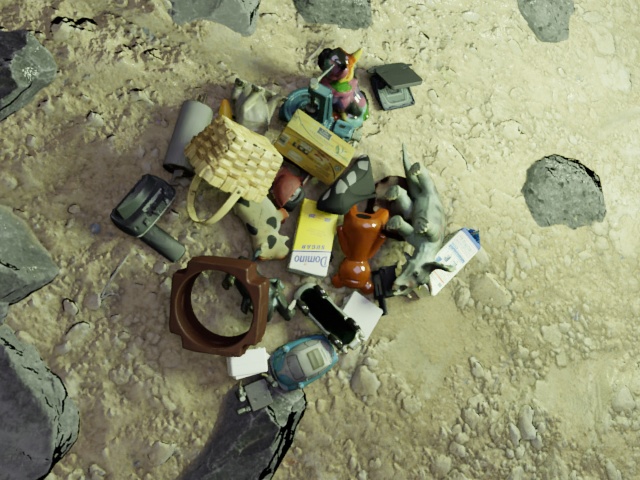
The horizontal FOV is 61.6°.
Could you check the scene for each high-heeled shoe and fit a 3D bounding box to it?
[{"bbox_3d":[0.062,-0.139,1.335,0.145,0.249,0.086,-10,120,5],"label":"high-heeled shoe"}]

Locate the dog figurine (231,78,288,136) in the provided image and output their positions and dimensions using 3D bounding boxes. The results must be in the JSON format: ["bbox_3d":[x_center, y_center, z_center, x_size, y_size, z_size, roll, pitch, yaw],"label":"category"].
[{"bbox_3d":[-0.180,-0.287,1.320,0.121,0.172,0.190,15,106,-29],"label":"dog figurine"}]

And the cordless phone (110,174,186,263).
[{"bbox_3d":[-0.361,-0.048,1.218,0.184,0.089,0.146,41,69,-18],"label":"cordless phone"}]

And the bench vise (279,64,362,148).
[{"bbox_3d":[0.003,-0.306,1.304,0.224,0.240,0.129,32,74,8],"label":"bench vise"}]

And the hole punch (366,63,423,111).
[{"bbox_3d":[0.205,-0.422,1.475,0.142,0.092,0.116,-17,54,-17],"label":"hole punch"}]

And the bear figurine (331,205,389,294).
[{"bbox_3d":[0.098,0.024,1.322,0.120,0.132,0.195,8,115,8],"label":"bear figurine"}]

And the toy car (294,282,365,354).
[{"bbox_3d":[0.019,0.179,1.253,0.073,0.056,0.202,-41,65,-12],"label":"toy car"}]

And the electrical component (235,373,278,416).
[{"bbox_3d":[-0.144,0.343,1.208,0.102,0.045,0.078,-12,81,-20],"label":"electrical component"}]

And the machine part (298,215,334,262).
[{"bbox_3d":[-0.003,-0.004,1.333,0.084,0.039,0.139,-12,80,-24],"label":"machine part"}]

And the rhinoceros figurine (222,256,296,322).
[{"bbox_3d":[-0.139,0.122,1.249,0.190,0.073,0.112,44,62,-4],"label":"rhinoceros figurine"}]

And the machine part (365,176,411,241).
[{"bbox_3d":[0.204,-0.084,1.407,0.179,0.056,0.179,4,76,-18],"label":"machine part"}]

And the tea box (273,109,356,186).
[{"bbox_3d":[-0.014,-0.217,1.274,0.169,0.098,0.068,34,54,-12],"label":"tea box"}]

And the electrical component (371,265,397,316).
[{"bbox_3d":[0.167,0.126,1.339,0.048,0.075,0.119,-6,76,-19],"label":"electrical component"}]

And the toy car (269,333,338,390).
[{"bbox_3d":[-0.027,0.277,1.231,0.162,0.103,0.109,-20,86,-19],"label":"toy car"}]

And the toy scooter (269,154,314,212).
[{"bbox_3d":[-0.075,-0.166,1.326,0.135,0.075,0.184,39,67,-6],"label":"toy scooter"}]

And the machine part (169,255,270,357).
[{"bbox_3d":[-0.214,0.139,1.158,0.202,0.087,0.200,6,99,7],"label":"machine part"}]

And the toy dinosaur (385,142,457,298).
[{"bbox_3d":[0.255,-0.051,1.324,0.192,0.131,0.405,46,43,-39],"label":"toy dinosaur"}]

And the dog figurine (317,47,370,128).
[{"bbox_3d":[0.067,-0.385,1.342,0.191,0.219,0.108,39,73,-6],"label":"dog figurine"}]

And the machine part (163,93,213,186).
[{"bbox_3d":[-0.310,-0.237,1.265,0.079,0.079,0.243,17,75,-14],"label":"machine part"}]

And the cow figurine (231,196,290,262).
[{"bbox_3d":[-0.141,-0.034,1.270,0.127,0.085,0.195,-37,88,-19],"label":"cow figurine"}]
